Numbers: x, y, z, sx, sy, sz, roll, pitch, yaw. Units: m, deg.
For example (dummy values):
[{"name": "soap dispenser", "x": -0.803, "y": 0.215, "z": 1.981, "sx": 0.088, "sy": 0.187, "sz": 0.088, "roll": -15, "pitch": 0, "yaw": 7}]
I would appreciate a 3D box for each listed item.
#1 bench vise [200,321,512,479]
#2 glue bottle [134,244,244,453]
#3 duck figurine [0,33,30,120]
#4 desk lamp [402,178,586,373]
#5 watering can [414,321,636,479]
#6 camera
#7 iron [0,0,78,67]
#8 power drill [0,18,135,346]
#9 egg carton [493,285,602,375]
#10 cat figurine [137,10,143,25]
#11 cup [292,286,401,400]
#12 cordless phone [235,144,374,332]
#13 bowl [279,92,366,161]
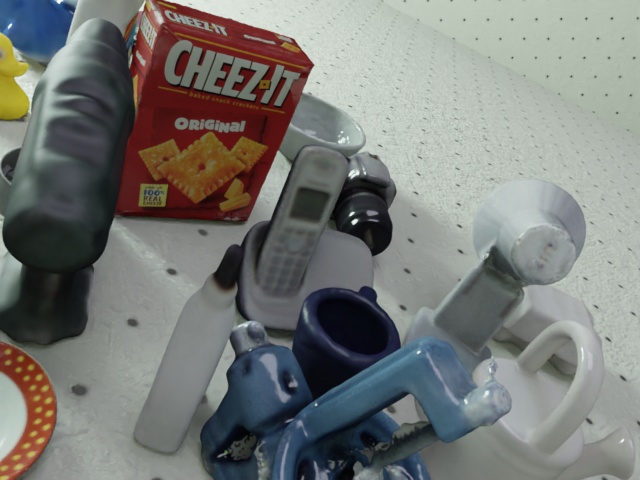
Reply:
[{"name": "bench vise", "x": 0.003, "y": 0.120, "z": 0.351, "sx": 0.207, "sy": 0.219, "sz": 0.122, "roll": 38, "pitch": 33, "yaw": 16}, {"name": "glue bottle", "x": -0.085, "y": 0.069, "z": 0.400, "sx": 0.037, "sy": 0.173, "sz": 0.078, "roll": 21, "pitch": 32, "yaw": -11}, {"name": "duck figurine", "x": -0.374, "y": -0.194, "z": 0.638, "sx": 0.104, "sy": 0.086, "sz": 0.077, "roll": 24, "pitch": 32, "yaw": -7}, {"name": "desk lamp", "x": 0.192, "y": 0.048, "z": 0.609, "sx": 0.118, "sy": 0.213, "sz": 0.203, "roll": 32, "pitch": 31, "yaw": 6}, {"name": "watering can", "x": 0.167, "y": 0.147, "z": 0.465, "sx": 0.173, "sy": 0.194, "sz": 0.100, "roll": 14, "pitch": 34, "yaw": -22}, {"name": "camera", "x": 0.040, "y": -0.052, "z": 0.743, "sx": 0.143, "sy": 0.100, "sz": 0.136, "roll": 15, "pitch": 34, "yaw": -20}, {"name": "iron", "x": -0.337, "y": -0.331, "z": 0.812, "sx": 0.118, "sy": 0.141, "sz": 0.259, "roll": 40, "pitch": 33, "yaw": 19}, {"name": "power drill", "x": -0.193, "y": -0.035, "z": 0.433, "sx": 0.076, "sy": 0.208, "sz": 0.229, "roll": 12, "pitch": 35, "yaw": -25}, {"name": "egg carton", "x": 0.284, "y": 0.106, "z": 0.735, "sx": 0.150, "sy": 0.069, "sz": 0.107, "roll": 26, "pitch": 31, "yaw": -3}, {"name": "cat figurine", "x": -0.232, "y": -0.278, "z": 0.840, "sx": 0.067, "sy": 0.117, "sz": 0.127, "roll": -1, "pitch": 42, "yaw": -39}, {"name": "cup", "x": 0.015, "y": 0.097, "z": 0.512, "sx": 0.091, "sy": 0.095, "sz": 0.118, "roll": 30, "pitch": 31, "yaw": 3}, {"name": "cordless phone", "x": 0.005, "y": 0.002, "z": 0.556, "sx": 0.148, "sy": 0.185, "sz": 0.094, "roll": 8, "pitch": 37, "yaw": -30}, {"name": "bowl", "x": -0.017, "y": -0.159, "z": 0.877, "sx": 0.168, "sy": 0.074, "sz": 0.167, "roll": 20, "pitch": 32, "yaw": -13}]
